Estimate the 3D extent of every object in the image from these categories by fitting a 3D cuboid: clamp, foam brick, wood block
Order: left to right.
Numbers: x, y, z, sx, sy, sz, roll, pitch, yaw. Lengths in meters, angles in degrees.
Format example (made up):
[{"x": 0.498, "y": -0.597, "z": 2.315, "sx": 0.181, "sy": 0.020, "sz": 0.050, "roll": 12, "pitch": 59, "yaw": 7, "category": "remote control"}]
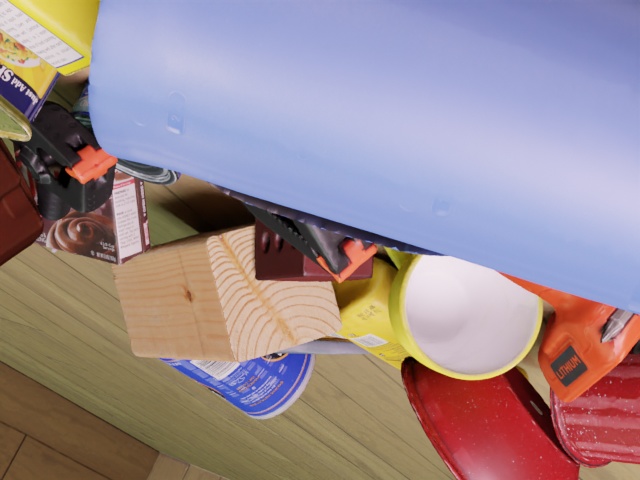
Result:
[{"x": -0.185, "y": -0.065, "z": 0.707, "sx": 0.120, "sy": 0.039, "sz": 0.172, "roll": 53, "pitch": 156, "yaw": -19, "category": "clamp"}, {"x": -0.081, "y": 0.040, "z": 0.829, "sx": 0.090, "sy": 0.091, "sz": 0.206, "roll": -15, "pitch": -176, "yaw": -29, "category": "wood block"}, {"x": -0.051, "y": -0.066, "z": 0.542, "sx": 0.210, "sy": 0.036, "sz": 0.164, "roll": 45, "pitch": 164, "yaw": 13, "category": "clamp"}, {"x": -0.005, "y": 0.001, "z": 0.702, "sx": 0.051, "sy": 0.053, "sz": 0.078, "roll": 3, "pitch": 174, "yaw": -26, "category": "foam brick"}]

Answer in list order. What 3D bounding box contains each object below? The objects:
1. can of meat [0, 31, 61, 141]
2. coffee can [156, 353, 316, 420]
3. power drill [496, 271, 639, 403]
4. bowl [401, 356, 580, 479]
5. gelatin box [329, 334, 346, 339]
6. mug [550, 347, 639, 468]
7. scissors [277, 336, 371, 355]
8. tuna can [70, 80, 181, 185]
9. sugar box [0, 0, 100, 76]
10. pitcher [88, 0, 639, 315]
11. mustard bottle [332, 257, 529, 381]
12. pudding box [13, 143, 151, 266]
[{"x": -0.183, "y": -0.118, "z": 0.586, "sx": 0.058, "sy": 0.084, "sz": 0.102, "roll": 12, "pitch": 158, "yaw": 37, "category": "can of meat"}, {"x": -0.087, "y": 0.099, "z": 1.036, "sx": 0.103, "sy": 0.102, "sz": 0.140, "roll": 4, "pitch": 152, "yaw": 49, "category": "coffee can"}, {"x": 0.075, "y": 0.002, "z": 0.551, "sx": 0.188, "sy": 0.057, "sz": 0.184, "roll": 38, "pitch": 163, "yaw": 10, "category": "power drill"}, {"x": 0.125, "y": 0.130, "z": 0.720, "sx": 0.162, "sy": 0.055, "sz": 0.162, "roll": 48, "pitch": -167, "yaw": -15, "category": "bowl"}, {"x": 0.015, "y": 0.057, "z": 0.902, "sx": 0.089, "sy": 0.030, "sz": 0.073, "roll": 5, "pitch": 155, "yaw": 48, "category": "gelatin box"}, {"x": 0.200, "y": 0.089, "z": 0.666, "sx": 0.082, "sy": 0.093, "sz": 0.117, "roll": -6, "pitch": 115, "yaw": 51, "category": "mug"}, {"x": -0.041, "y": 0.096, "z": 0.982, "sx": 0.201, "sy": 0.016, "sz": 0.096, "roll": 2, "pitch": 178, "yaw": -8, "category": "scissors"}, {"x": -0.127, "y": -0.072, "z": 0.720, "sx": 0.086, "sy": 0.033, "sz": 0.086, "roll": 23, "pitch": 162, "yaw": 8, "category": "tuna can"}, {"x": -0.142, "y": -0.154, "z": 0.415, "sx": 0.176, "sy": 0.093, "sz": 0.048, "roll": 36, "pitch": 158, "yaw": -32, "category": "sugar box"}, {"x": 0.049, "y": -0.050, "z": 0.399, "sx": 0.243, "sy": 0.145, "sz": 0.149, "roll": 21, "pitch": -169, "yaw": 6, "category": "pitcher"}, {"x": 0.093, "y": 0.083, "z": 0.822, "sx": 0.191, "sy": 0.058, "sz": 0.096, "roll": 33, "pitch": 155, "yaw": -20, "category": "mustard bottle"}, {"x": -0.183, "y": -0.036, "z": 0.814, "sx": 0.114, "sy": 0.039, "sz": 0.090, "roll": 11, "pitch": 115, "yaw": 34, "category": "pudding box"}]
